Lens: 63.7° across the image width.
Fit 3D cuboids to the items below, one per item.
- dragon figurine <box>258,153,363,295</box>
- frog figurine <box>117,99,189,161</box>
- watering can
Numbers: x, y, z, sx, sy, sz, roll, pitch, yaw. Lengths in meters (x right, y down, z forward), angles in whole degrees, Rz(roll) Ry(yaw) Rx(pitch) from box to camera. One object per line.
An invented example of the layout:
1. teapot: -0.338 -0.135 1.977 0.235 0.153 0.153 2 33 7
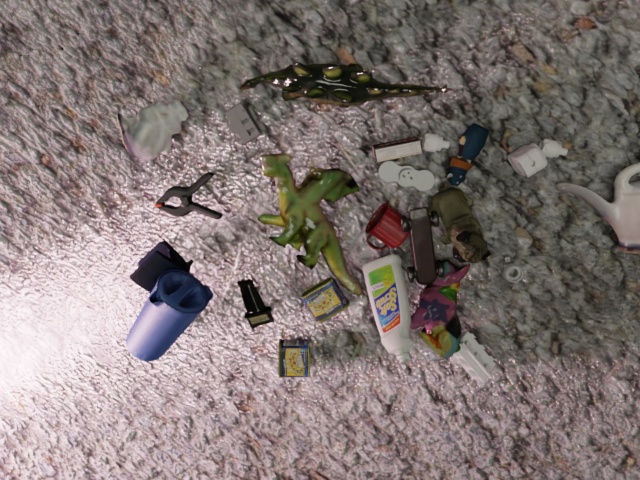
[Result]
1. dragon figurine: 0.004 -0.064 1.272 0.408 0.123 0.242 36 93 -13
2. frog figurine: -0.390 -0.264 1.241 0.159 0.125 0.134 -16 135 -2
3. watering can: 0.737 -0.071 1.219 0.347 0.105 0.222 -9 102 3
